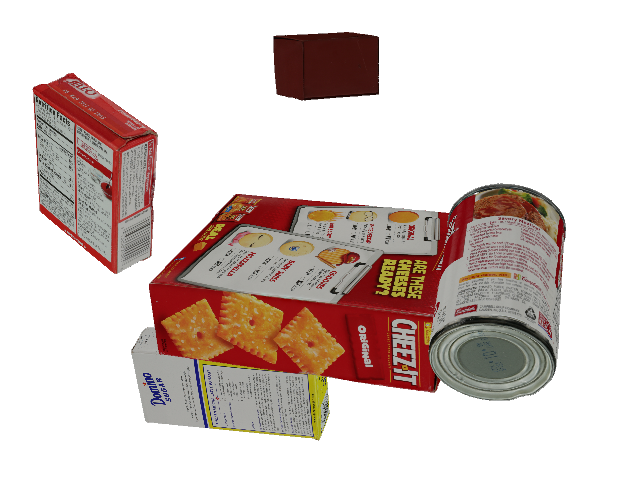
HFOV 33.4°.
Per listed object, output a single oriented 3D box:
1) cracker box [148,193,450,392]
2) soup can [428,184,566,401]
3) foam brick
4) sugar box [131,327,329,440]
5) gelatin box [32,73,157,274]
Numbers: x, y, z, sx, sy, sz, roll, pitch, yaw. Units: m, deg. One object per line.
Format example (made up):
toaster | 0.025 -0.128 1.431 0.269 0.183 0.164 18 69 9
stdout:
cracker box | 0.003 0.034 0.812 0.214 0.072 0.164 6 28 18
soup can | 0.098 0.028 0.584 0.068 0.102 0.068 8 -43 8
foam brick | 0.005 -0.151 0.919 0.078 0.051 0.053 -8 18 -28
sugar box | -0.083 0.134 1.003 0.176 0.093 0.048 6 35 14
gelatin box | -0.125 -0.037 0.593 0.073 0.089 0.030 35 45 29
